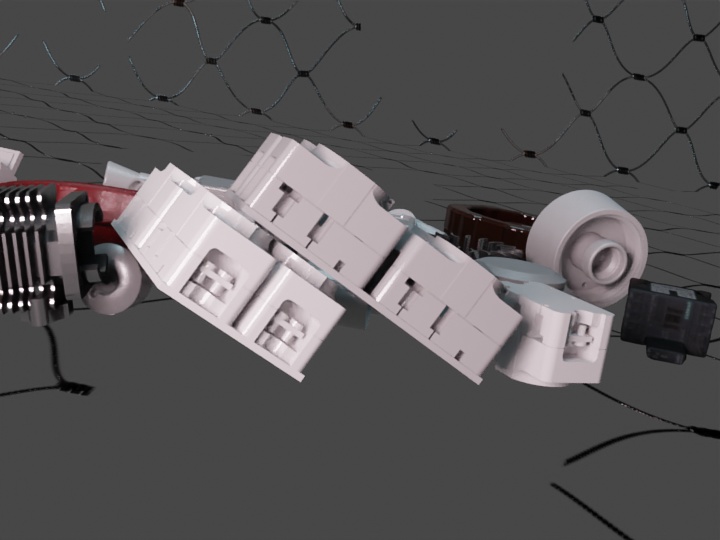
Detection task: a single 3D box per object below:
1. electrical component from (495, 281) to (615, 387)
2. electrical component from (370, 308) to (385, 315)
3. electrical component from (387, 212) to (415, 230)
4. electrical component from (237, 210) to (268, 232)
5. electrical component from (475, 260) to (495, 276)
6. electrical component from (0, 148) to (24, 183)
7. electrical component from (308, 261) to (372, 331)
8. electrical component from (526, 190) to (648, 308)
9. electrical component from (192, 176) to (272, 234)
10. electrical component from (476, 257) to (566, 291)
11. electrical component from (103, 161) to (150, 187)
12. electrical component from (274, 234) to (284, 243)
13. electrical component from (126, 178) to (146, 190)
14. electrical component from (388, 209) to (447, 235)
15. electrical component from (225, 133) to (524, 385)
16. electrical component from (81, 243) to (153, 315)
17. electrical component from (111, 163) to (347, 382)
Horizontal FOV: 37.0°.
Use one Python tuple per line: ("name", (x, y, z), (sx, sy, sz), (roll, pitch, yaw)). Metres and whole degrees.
("electrical component", (0.125, 0.045, 0.740), (0.050, 0.055, 0.089), (4, 12, -27))
("electrical component", (0.000, 0.000, 0.873), (0.062, 0.061, 0.096), (3, 6, -25))
("electrical component", (0.018, -0.018, 0.965), (0.054, 0.059, 0.095), (10, 11, 3))
("electrical component", (-0.116, -0.039, 1.022), (0.046, 0.040, 0.040), (7, 10, 17))
("electrical component", (0.073, 0.028, 0.808), (0.066, 0.047, 0.076), (7, 28, -25))
("electrical component", (-0.340, -0.067, 0.895), (0.121, 0.078, 0.063), (13, -18, 20))
("electrical component", (-0.032, 0.016, 0.792), (0.081, 0.043, 0.043), (10, 11, 5))
("electrical component", (0.217, -0.015, 1.007), (0.108, 0.108, 0.060), (5, 18, -21))
("electrical component", (-0.136, -0.066, 1.117), (0.100, 0.048, 0.099), (10, 11, 6))
("electrical component", (0.124, 0.021, 0.877), (0.080, 0.051, 0.080), (9, 11, -2))
("electrical component", (-0.247, -0.091, 1.175), (0.065, 0.044, 0.044), (12, 10, -13))
("electrical component", (-0.049, -0.034, 1.040), (0.062, 0.048, 0.048), (26, 18, 32))
("electrical component", (-0.214, -0.073, 1.113), (0.040, 0.040, 0.046), (19, 9, 40))
("electrical component", (0.040, -0.033, 1.044), (0.077, 0.044, 0.079), (14, -28, 23))
("electrical component", (0.010, -0.014, 0.701), (0.186, 0.060, 0.105), (37, 0, -16))
("electrical component", (-0.163, 0.006, 0.740), (0.048, 0.048, 0.062), (12, 4, 12))
("electrical component", (-0.089, -0.007, 0.704), (0.105, 0.060, 0.186), (36, -1, -25))
